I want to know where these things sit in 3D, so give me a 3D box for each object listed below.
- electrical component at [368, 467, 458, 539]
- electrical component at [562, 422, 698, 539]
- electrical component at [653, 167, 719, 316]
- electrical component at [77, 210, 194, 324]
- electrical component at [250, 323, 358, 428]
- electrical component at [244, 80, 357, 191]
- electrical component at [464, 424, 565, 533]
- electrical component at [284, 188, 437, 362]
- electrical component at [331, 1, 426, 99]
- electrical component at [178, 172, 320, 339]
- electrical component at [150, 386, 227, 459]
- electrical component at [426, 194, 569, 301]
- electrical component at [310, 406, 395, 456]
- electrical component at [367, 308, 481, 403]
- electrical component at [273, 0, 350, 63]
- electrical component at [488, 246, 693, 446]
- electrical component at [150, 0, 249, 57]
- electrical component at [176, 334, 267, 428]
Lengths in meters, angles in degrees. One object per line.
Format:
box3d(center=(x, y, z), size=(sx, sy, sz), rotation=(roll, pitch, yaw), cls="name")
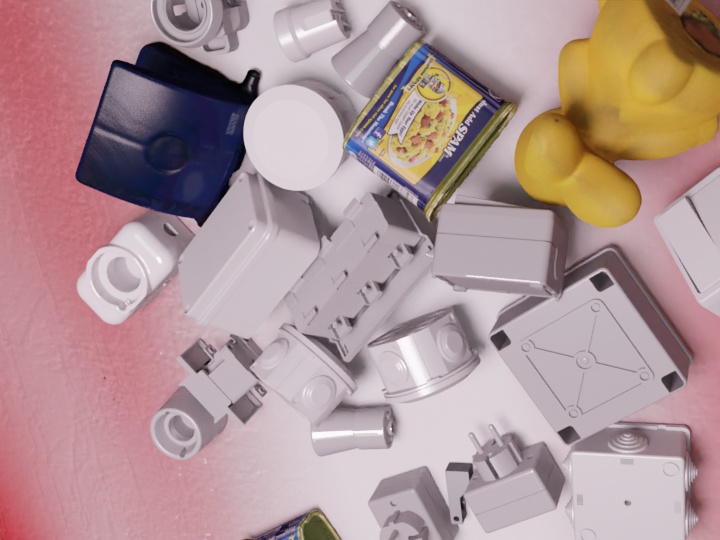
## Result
box3d(center=(0.039, 0.214, 0.892), size=(0.047, 0.076, 0.065), rotation=(-23, 101, 26), cls="electrical component")
box3d(center=(0.208, 0.168, 0.830), size=(0.100, 0.048, 0.099), rotation=(0, 110, 19), cls="electrical component")
box3d(center=(0.245, -0.022, 0.725), size=(0.061, 0.096, 0.062), rotation=(24, 126, -39), cls="electrical component")
box3d(center=(-0.190, -0.002, 0.904), size=(0.053, 0.059, 0.095), rotation=(46, 117, -1), cls="electrical component")
box3d(center=(-0.045, 0.084, 0.867), size=(0.080, 0.080, 0.051), rotation=(42, 80, 1), cls="electrical component")
box3d(center=(-0.044, -0.104, 0.819), size=(0.080, 0.051, 0.080), rotation=(7, 111, 17), cls="electrical component")
box3d(center=(0.115, 0.159, 0.861), size=(0.066, 0.047, 0.076), rotation=(-27, 98, 26), cls="electrical component")
box3d(center=(0.000, 0.000, 0.828), size=(0.121, 0.063, 0.078), rotation=(-50, 47, 27), cls="electrical component")
box3d(center=(0.016, -0.162, 0.783), size=(0.044, 0.044, 0.065), rotation=(44, 112, 0), cls="electrical component")
box3d(center=(-0.090, -0.012, 0.845), size=(0.057, 0.078, 0.113), rotation=(23, 122, -31), cls="electrical component")
box3d(center=(-0.152, 0.134, 0.947), size=(0.055, 0.047, 0.055), rotation=(7, 111, 17), cls="electrical component")
box3d(center=(0.094, -0.017, 0.757), size=(0.096, 0.062, 0.061), rotation=(5, 82, 22), cls="electrical component")
box3d(center=(-0.004, 0.133, 0.898), size=(0.065, 0.044, 0.044), rotation=(-5, 108, 16), cls="electrical component")
box3d(center=(0.049, 0.067, 0.834), size=(0.080, 0.080, 0.051), rotation=(-22, 95, 25), cls="electrical component")
box3d(center=(-0.035, -0.179, 0.796), size=(0.046, 0.040, 0.040), rotation=(-16, 103, 19), cls="electrical component")
box3d(center=(0.171, 0.057, 0.798), size=(0.109, 0.056, 0.108), rotation=(-34, 95, 27), cls="electrical component")
box3d(center=(-0.122, -0.198, 0.809), size=(0.058, 0.057, 0.078), rotation=(-5, 107, 21), cls="electrical component")
box3d(center=(-0.112, 0.089, 0.920), size=(0.081, 0.042, 0.064), rotation=(47, 114, -2), cls="electrical component")
